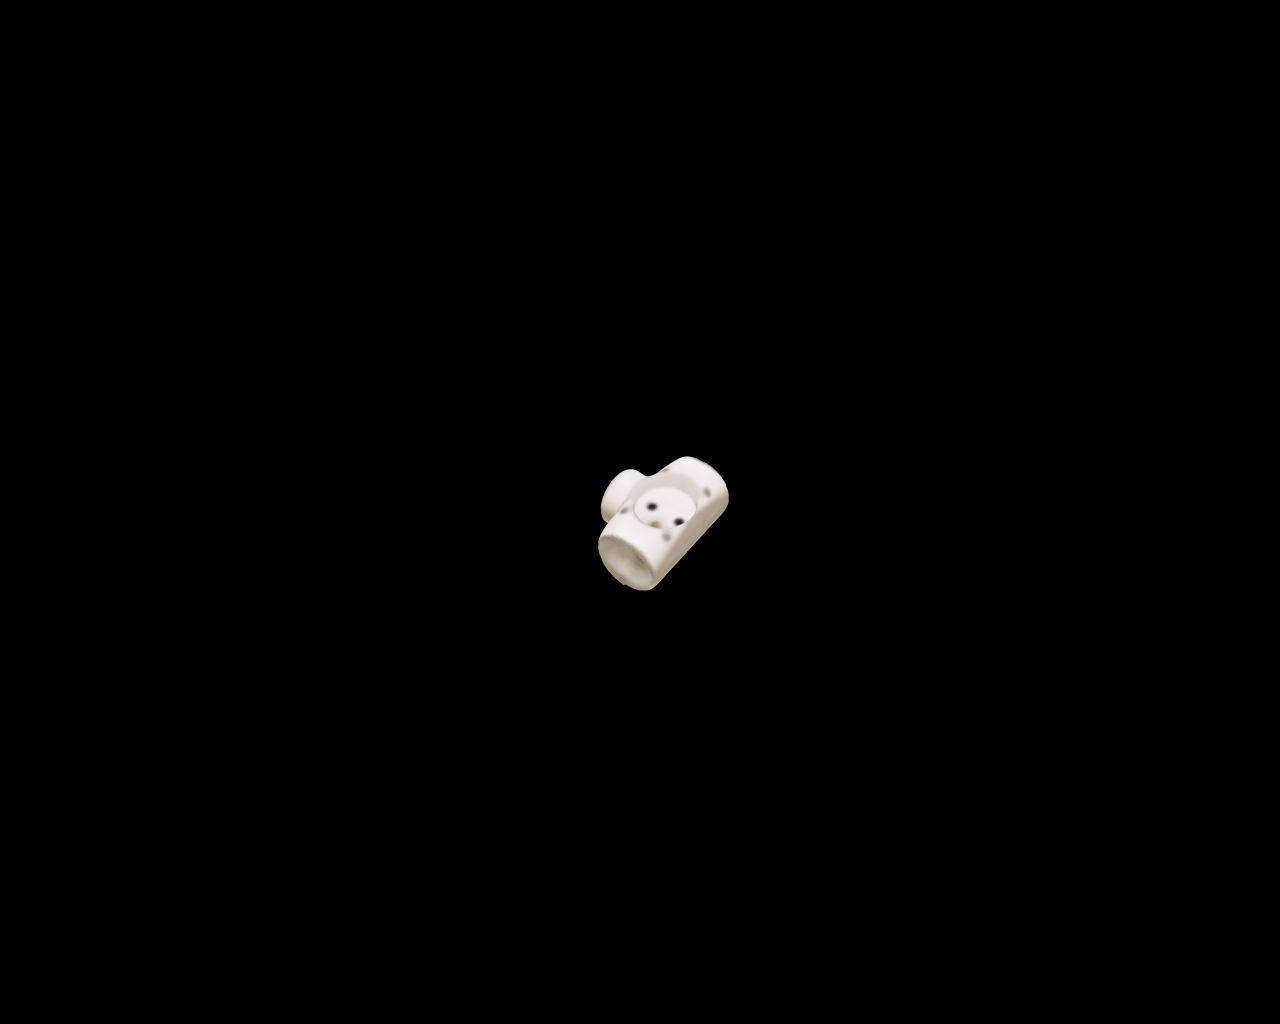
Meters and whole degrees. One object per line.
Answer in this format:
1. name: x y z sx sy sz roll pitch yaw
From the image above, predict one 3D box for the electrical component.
1. electrical component: 0.001 -0.003 0.650 0.079 0.077 0.044 32 -32 22
